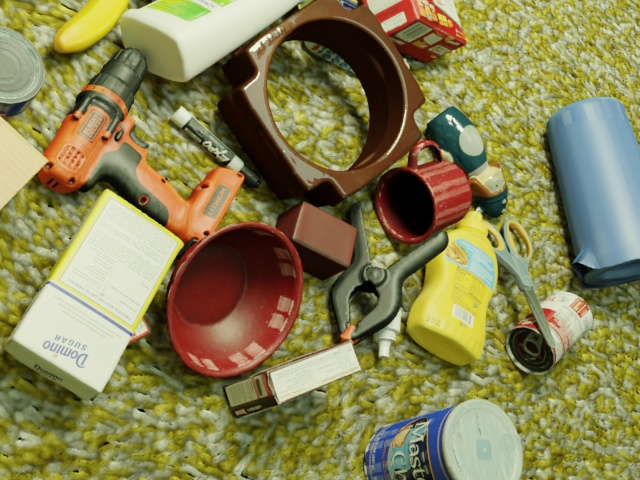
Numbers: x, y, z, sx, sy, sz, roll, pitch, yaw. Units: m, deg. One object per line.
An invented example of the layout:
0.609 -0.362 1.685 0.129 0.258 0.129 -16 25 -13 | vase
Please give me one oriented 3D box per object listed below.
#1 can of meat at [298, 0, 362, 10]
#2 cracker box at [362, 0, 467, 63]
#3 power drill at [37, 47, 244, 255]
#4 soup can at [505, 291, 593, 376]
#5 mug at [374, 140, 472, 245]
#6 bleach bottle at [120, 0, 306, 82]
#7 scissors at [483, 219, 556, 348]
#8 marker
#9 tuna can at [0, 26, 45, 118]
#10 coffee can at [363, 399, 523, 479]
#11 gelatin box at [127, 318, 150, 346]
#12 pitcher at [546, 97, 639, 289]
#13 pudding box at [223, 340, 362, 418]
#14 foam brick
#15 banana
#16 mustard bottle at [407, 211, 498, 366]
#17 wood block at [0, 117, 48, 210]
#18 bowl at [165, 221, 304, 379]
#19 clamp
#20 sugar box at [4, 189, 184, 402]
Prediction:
0.007 -0.313 1.290 0.083 0.058 0.102 2 69 -63 | can of meat
0.096 -0.342 1.341 0.164 0.072 0.214 2 68 -61 | cracker box
-0.173 -0.087 1.091 0.187 0.057 0.184 35 59 -16 | power drill
0.286 0.114 1.325 0.102 0.069 0.068 -33 92 -39 | soup can
0.125 -0.060 1.262 0.081 0.093 0.117 -20 112 -43 | mug
-0.094 -0.263 1.174 0.250 0.103 0.068 -40 141 -34 | bleach bottle
0.235 0.043 1.312 0.096 0.016 0.201 19 41 -16 | scissors
-0.112 -0.099 1.162 0.121 0.020 0.020 41 53 -15 | marker
-0.313 -0.164 1.036 0.086 0.034 0.086 14 64 -31 | tuna can
0.127 0.231 1.119 0.102 0.141 0.103 14 64 -31 | coffee can
-0.216 0.076 1.012 0.089 0.030 0.073 -27 87 -39 | gelatin box
0.395 -0.065 1.437 0.149 0.145 0.243 22 53 -60 | pitcher
-0.027 0.140 1.080 0.113 0.090 0.039 -19 84 -38 | pudding box
-0.008 0.001 1.174 0.078 0.053 0.051 27 58 -25 | foam brick
-0.229 -0.266 1.127 0.069 0.037 0.197 38 57 -45 | banana
0.166 0.046 1.274 0.096 0.058 0.191 32 57 -21 | mustard bottle
-0.358 -0.099 0.943 0.206 0.090 0.090 44 52 -13 | wood block
-0.095 0.053 1.063 0.161 0.055 0.162 -14 114 -35 | bowl
0.072 0.042 1.191 0.120 0.039 0.171 9 68 17 | clamp
-0.205 0.049 0.981 0.093 0.048 0.176 36 58 -15 | sugar box
